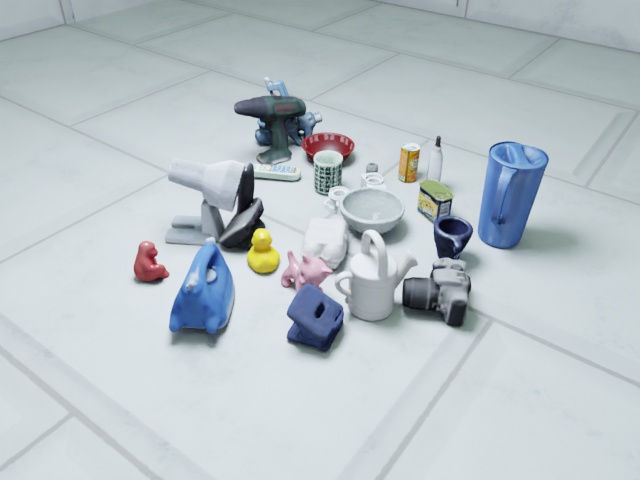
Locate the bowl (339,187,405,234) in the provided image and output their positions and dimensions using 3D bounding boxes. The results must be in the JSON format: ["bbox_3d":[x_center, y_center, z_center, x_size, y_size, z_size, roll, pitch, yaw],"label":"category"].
[{"bbox_3d":[0.130,-0.062,1.451,0.167,0.075,0.167,1,37,0],"label":"bowl"}]

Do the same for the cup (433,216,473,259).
[{"bbox_3d":[0.308,0.013,1.338,0.091,0.095,0.117,0,37,-1],"label":"cup"}]

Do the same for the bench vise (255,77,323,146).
[{"bbox_3d":[-0.103,-0.406,1.782,0.208,0.220,0.121,-15,39,-19],"label":"bench vise"}]

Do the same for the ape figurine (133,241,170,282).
[{"bbox_3d":[-0.383,0.043,1.284,0.076,0.092,0.077,-10,38,-14],"label":"ape figurine"}]

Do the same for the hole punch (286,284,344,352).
[{"bbox_3d":[-0.007,0.152,1.148,0.101,0.091,0.109,14,39,17],"label":"hole punch"}]

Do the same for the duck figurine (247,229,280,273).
[{"bbox_3d":[-0.133,0.018,1.328,0.077,0.086,0.104,-7,38,-10],"label":"duck figurine"}]

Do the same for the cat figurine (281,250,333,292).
[{"bbox_3d":[-0.031,0.067,1.238,0.067,0.118,0.127,-26,45,-31],"label":"cat figurine"}]

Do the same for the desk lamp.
[{"bbox_3d":[-0.275,-0.096,1.370,0.203,0.214,0.118,2,37,2],"label":"desk lamp"}]

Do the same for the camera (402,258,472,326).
[{"bbox_3d":[0.245,0.098,1.219,0.136,0.101,0.143,4,37,4],"label":"camera"}]

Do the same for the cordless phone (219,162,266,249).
[{"bbox_3d":[-0.190,-0.083,1.378,0.094,0.185,0.147,6,37,7],"label":"cordless phone"}]

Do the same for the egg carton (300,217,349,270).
[{"bbox_3d":[0.013,0.005,1.363,0.107,0.069,0.150,4,37,5],"label":"egg carton"}]

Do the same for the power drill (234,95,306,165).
[{"bbox_3d":[-0.144,-0.330,1.690,0.230,0.208,0.075,-23,43,-29],"label":"power drill"}]

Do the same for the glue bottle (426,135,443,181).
[{"bbox_3d":[0.314,-0.206,1.565,0.037,0.173,0.078,3,37,3],"label":"glue bottle"}]

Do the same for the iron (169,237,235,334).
[{"bbox_3d":[-0.242,0.074,1.204,0.118,0.141,0.258,2,37,2],"label":"iron"}]

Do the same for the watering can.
[{"bbox_3d":[0.116,0.062,1.185,0.173,0.194,0.100,-27,45,-32],"label":"watering can"}]
